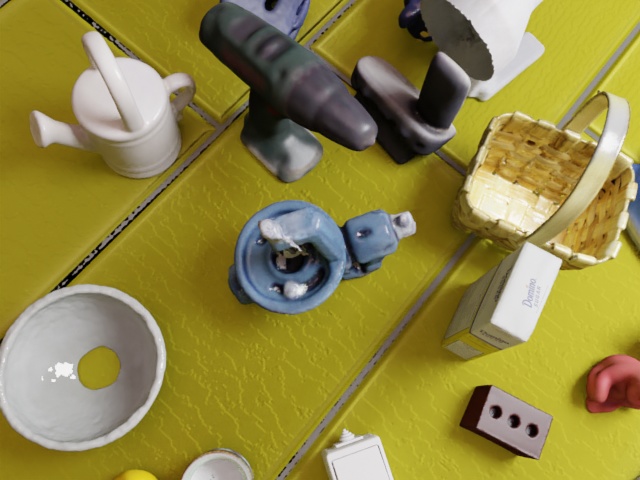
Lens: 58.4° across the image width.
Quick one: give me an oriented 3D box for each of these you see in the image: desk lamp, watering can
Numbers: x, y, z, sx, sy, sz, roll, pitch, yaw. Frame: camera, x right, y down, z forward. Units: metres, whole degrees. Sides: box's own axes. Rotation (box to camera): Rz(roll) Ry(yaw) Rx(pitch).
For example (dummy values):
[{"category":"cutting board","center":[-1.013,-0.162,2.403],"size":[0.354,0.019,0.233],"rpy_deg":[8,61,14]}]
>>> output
[{"category":"desk lamp","center":[0.211,-0.265,0.691],"size":[0.203,0.213,0.118],"rpy_deg":[-40,81,-14]},{"category":"watering can","center":[-0.221,-0.143,0.625],"size":[0.101,0.194,0.173],"rpy_deg":[40,75,6]}]

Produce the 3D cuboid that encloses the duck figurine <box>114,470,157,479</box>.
[{"category":"duck figurine","center":[-0.194,0.285,0.565],"size":[0.077,0.086,0.104],"rpy_deg":[9,74,-3]}]

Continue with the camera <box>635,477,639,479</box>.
[{"category":"camera","center":[0.444,0.292,0.617],"size":[0.143,0.101,0.137],"rpy_deg":[-28,79,-12]}]

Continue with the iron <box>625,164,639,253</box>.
[{"category":"iron","center":[0.476,-0.010,0.683],"size":[0.119,0.141,0.258],"rpy_deg":[-26,78,-12]}]

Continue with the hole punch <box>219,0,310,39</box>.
[{"category":"hole punch","center":[-0.067,-0.307,0.739],"size":[0.101,0.091,0.109],"rpy_deg":[21,74,1]}]

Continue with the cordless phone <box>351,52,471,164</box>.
[{"category":"cordless phone","center":[0.109,-0.184,0.673],"size":[0.147,0.185,0.094],"rpy_deg":[44,75,7]}]

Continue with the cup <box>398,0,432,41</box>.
[{"category":"cup","center":[0.140,-0.300,0.755],"size":[0.091,0.095,0.118],"rpy_deg":[44,75,7]}]

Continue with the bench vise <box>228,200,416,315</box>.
[{"category":"bench vise","center":[-0.001,-0.008,0.595],"size":[0.207,0.219,0.121],"rpy_deg":[-34,80,-13]}]

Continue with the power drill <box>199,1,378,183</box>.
[{"category":"power drill","center":[-0.037,-0.147,0.636],"size":[0.229,0.208,0.076],"rpy_deg":[44,75,7]}]

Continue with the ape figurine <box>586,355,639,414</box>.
[{"category":"ape figurine","center":[0.352,0.166,0.647],"size":[0.078,0.092,0.076],"rpy_deg":[27,74,3]}]

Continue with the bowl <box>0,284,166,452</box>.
[{"category":"bowl","center":[-0.243,0.135,0.608],"size":[0.167,0.074,0.167],"rpy_deg":[1,74,-5]}]
